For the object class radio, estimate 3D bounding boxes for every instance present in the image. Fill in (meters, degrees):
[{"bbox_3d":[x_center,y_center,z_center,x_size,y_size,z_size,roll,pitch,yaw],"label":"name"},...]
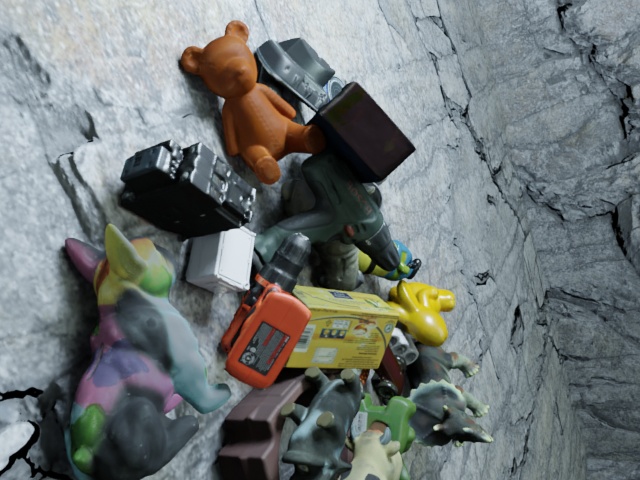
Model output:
[{"bbox_3d":[0.050,-0.155,0.816,0.131,0.073,0.230,48,-3,-9],"label":"radio"}]

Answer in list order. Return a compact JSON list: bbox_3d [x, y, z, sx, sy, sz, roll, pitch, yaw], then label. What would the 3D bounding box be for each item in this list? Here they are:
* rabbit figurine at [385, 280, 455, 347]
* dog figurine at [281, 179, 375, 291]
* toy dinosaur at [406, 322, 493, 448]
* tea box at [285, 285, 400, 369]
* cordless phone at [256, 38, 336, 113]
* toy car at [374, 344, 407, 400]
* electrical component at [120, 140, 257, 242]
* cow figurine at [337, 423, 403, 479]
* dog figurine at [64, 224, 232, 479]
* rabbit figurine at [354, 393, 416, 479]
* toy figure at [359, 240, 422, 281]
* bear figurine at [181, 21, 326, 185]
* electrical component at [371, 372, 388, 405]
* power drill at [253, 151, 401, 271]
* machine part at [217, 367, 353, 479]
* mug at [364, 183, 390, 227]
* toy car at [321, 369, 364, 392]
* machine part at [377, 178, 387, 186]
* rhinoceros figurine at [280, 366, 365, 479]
[{"bbox_3d":[0.207,0.147,1.097,0.162,0.122,0.173,36,15,-14],"label":"rabbit figurine"},{"bbox_3d":[0.002,-0.002,0.889,0.172,0.121,0.190,5,94,-24],"label":"dog figurine"},{"bbox_3d":[0.245,0.290,1.144,0.192,0.131,0.405,35,23,-25],"label":"toy dinosaur"},{"bbox_3d":[0.020,0.126,0.769,0.169,0.068,0.098,12,105,-37],"label":"tea box"},{"bbox_3d":[-0.051,-0.223,0.892,0.146,0.089,0.184,28,69,-52],"label":"cordless phone"},{"bbox_3d":[0.098,0.197,0.968,0.202,0.053,0.089,62,29,-19],"label":"toy car"},{"bbox_3d":[-0.158,-0.056,0.619,0.134,0.115,0.058,39,46,-46],"label":"electrical component"},{"bbox_3d":[0.053,0.332,0.713,0.195,0.086,0.127,-23,107,-57],"label":"cow figurine"},{"bbox_3d":[-0.196,0.098,0.527,0.191,0.109,0.219,-39,110,-52],"label":"dog figurine"},{"bbox_3d":[0.123,0.353,0.948,0.170,0.121,0.159,47,37,-63],"label":"rabbit figurine"},{"bbox_3d":[0.118,0.036,1.035,0.180,0.082,0.089,27,52,-36],"label":"toy figure"},{"bbox_3d":[-0.094,-0.194,0.748,0.120,0.132,0.195,-34,124,-16],"label":"bear figurine"},{"bbox_3d":[0.124,0.273,1.058,0.063,0.021,0.094,-44,118,-53],"label":"electrical component"},{"bbox_3d":[0.005,0.003,0.793,0.207,0.086,0.231,-32,115,-10],"label":"power drill"},{"bbox_3d":[-0.038,0.290,0.737,0.201,0.087,0.201,-35,109,-56],"label":"machine part"},{"bbox_3d":[0.088,-0.060,1.013,0.081,0.110,0.107,-56,175,-1],"label":"mug"},{"bbox_3d":[0.026,0.187,0.876,0.056,0.074,0.201,16,68,-55],"label":"toy car"},{"bbox_3d":[0.063,-0.141,1.032,0.243,0.079,0.079,0,81,-58],"label":"machine part"},{"bbox_3d":[-0.001,0.245,0.668,0.190,0.073,0.111,-59,140,-49],"label":"rhinoceros figurine"}]
